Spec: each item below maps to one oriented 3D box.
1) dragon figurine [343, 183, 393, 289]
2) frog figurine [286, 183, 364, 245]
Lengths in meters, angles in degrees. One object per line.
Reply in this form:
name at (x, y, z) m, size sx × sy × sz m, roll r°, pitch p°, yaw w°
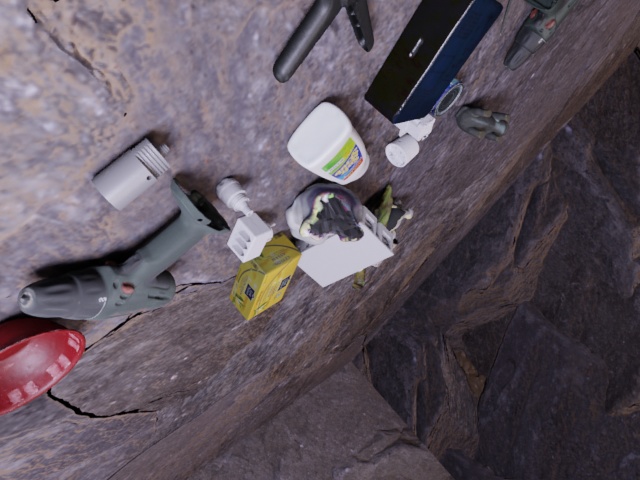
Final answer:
dragon figurine at (0.101, -0.044, 1.213) m, size 0.123 × 0.247 × 0.400 m, roll 24°, pitch -37°, yaw 18°
frog figurine at (0.003, -0.049, 0.970) m, size 0.138 × 0.122 × 0.160 m, roll -16°, pitch 10°, yaw -13°
